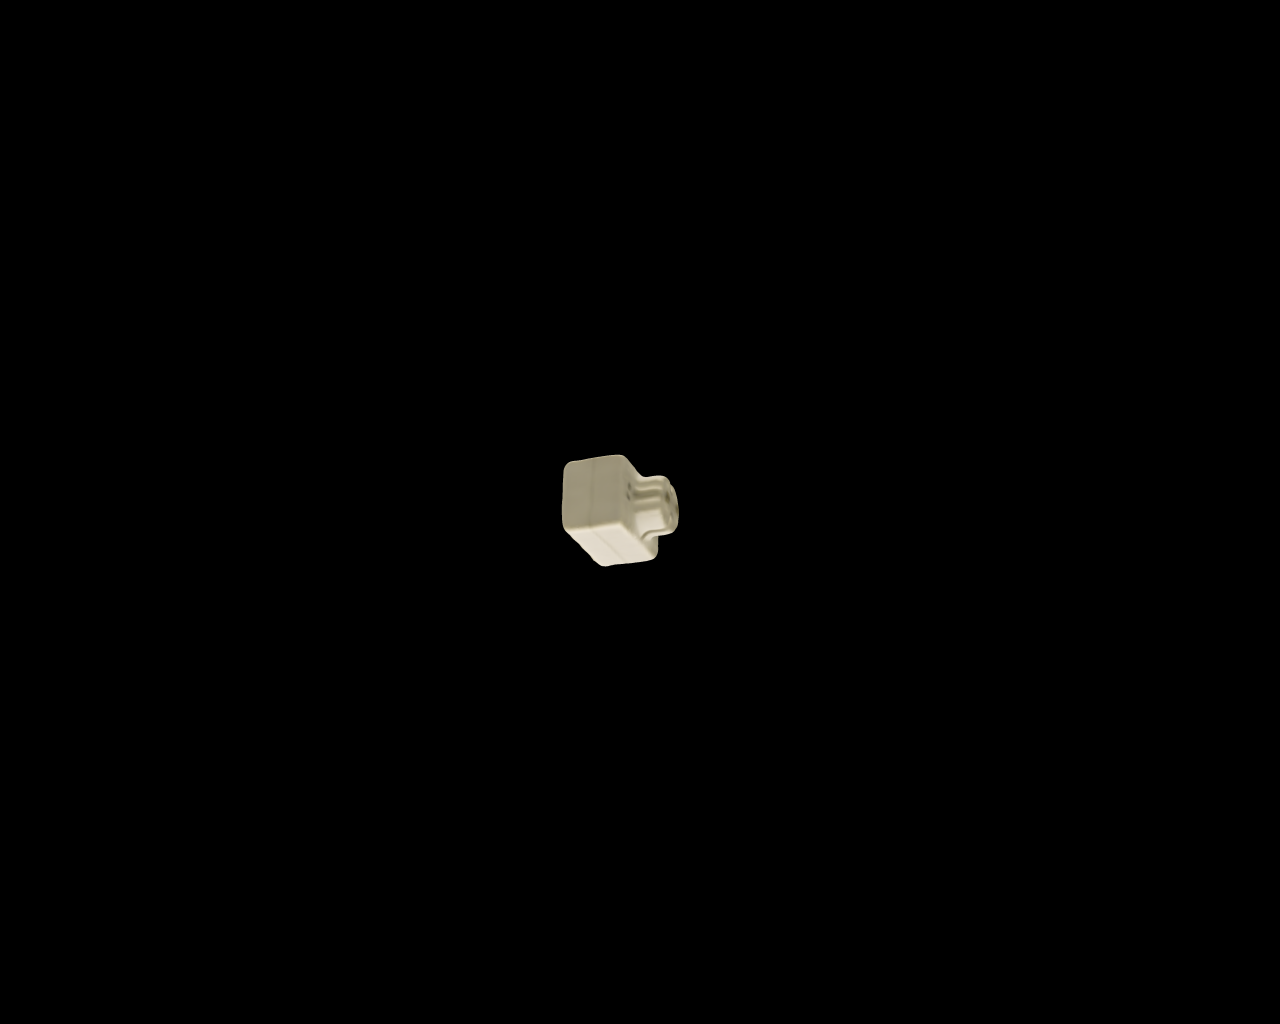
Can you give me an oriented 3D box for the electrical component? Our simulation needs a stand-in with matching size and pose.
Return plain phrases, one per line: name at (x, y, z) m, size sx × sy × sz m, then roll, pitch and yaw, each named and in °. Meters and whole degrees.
electrical component at (0.001, -0.003, 0.650) m, size 0.077 × 0.047 × 0.065 m, roll -8°, pitch -26°, yaw 18°
